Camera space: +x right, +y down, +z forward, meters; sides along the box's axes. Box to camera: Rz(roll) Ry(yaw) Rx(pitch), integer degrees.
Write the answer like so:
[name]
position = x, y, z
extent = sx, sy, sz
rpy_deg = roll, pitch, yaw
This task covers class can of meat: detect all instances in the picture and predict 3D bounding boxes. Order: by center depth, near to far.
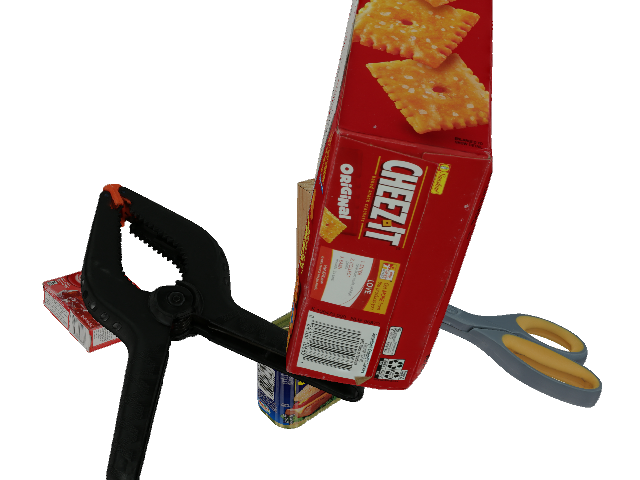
[can of meat]
position = -0.010, 0.109, 0.951
extent = 0.101, 0.084, 0.057
rpy_deg = -28, 49, -31

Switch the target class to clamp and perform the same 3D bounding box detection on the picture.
[clamp]
position = -0.079, 0.047, 0.665
extent = 0.164, 0.210, 0.036
rpy_deg = -14, -32, -21

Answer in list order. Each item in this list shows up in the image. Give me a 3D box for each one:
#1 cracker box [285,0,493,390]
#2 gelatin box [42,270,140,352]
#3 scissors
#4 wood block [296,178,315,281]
[cracker box]
position = 0.039, -0.057, 0.538
extent = 0.072, 0.213, 0.164
rpy_deg = 11, -44, 0
[gelatin box]
position = -0.202, 0.059, 0.979
extent = 0.073, 0.030, 0.089
rpy_deg = -18, 39, -36
[scissors]
position = 0.097, 0.049, 0.713
extent = 0.202, 0.016, 0.096
rpy_deg = 29, 24, 17
[wood block]
position = 0.030, 0.033, 1.242
extent = 0.090, 0.206, 0.090
rpy_deg = -16, 31, -31
